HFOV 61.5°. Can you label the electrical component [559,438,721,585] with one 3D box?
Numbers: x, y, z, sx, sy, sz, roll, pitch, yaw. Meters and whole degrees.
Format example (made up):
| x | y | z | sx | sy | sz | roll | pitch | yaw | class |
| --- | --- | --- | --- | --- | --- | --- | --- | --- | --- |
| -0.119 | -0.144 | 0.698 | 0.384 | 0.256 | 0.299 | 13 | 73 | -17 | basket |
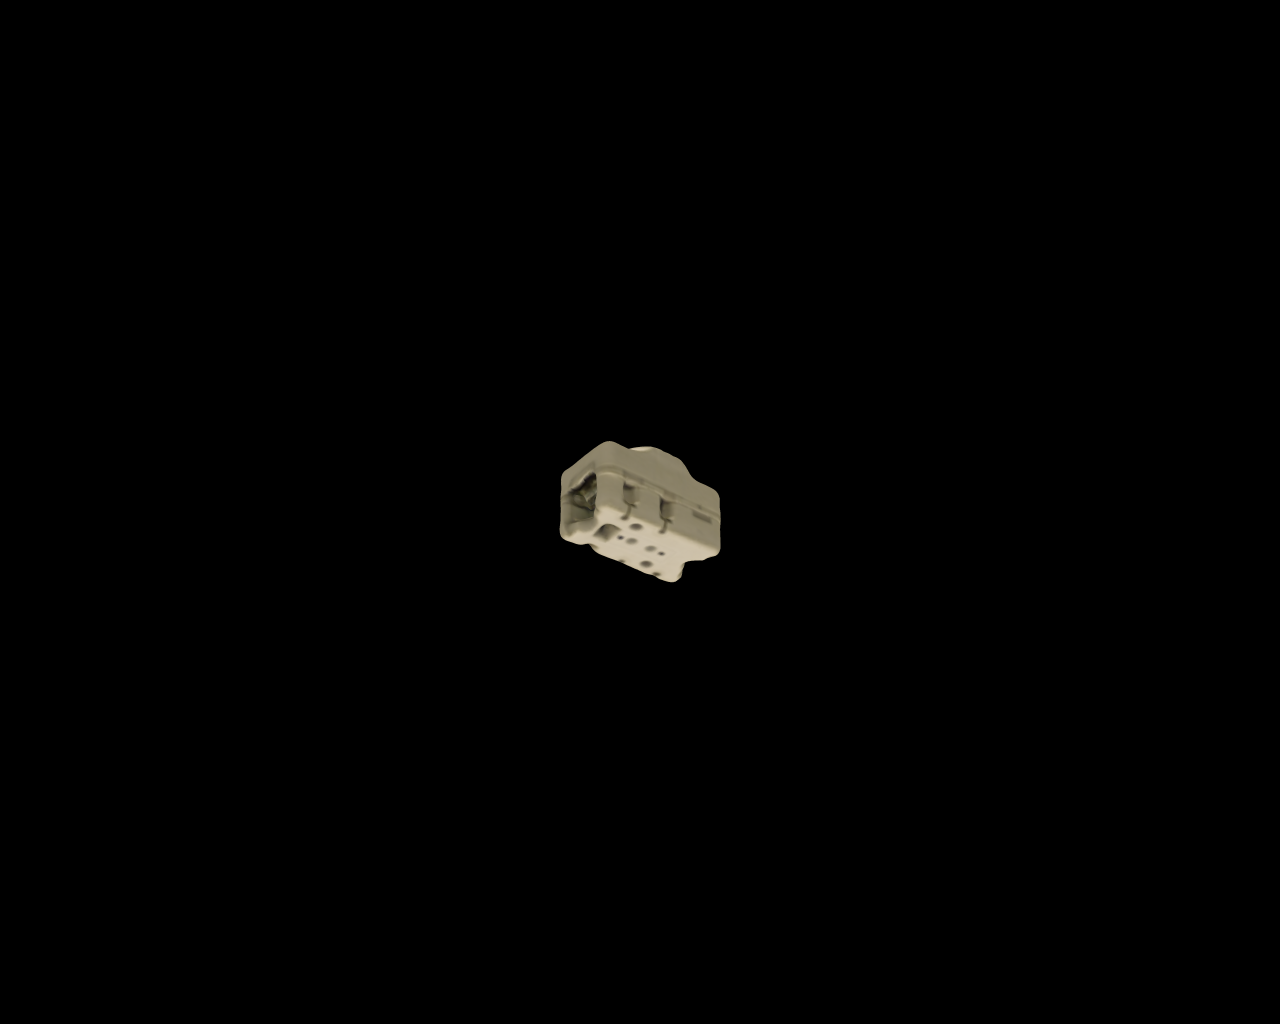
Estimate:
| x | y | z | sx | sy | sz | roll | pitch | yaw | class |
| --- | --- | --- | --- | --- | --- | --- | --- | --- | --- |
| 0.001 | -0.003 | 0.650 | 0.089 | 0.056 | 0.050 | 24 | -41 | -31 | electrical component |
